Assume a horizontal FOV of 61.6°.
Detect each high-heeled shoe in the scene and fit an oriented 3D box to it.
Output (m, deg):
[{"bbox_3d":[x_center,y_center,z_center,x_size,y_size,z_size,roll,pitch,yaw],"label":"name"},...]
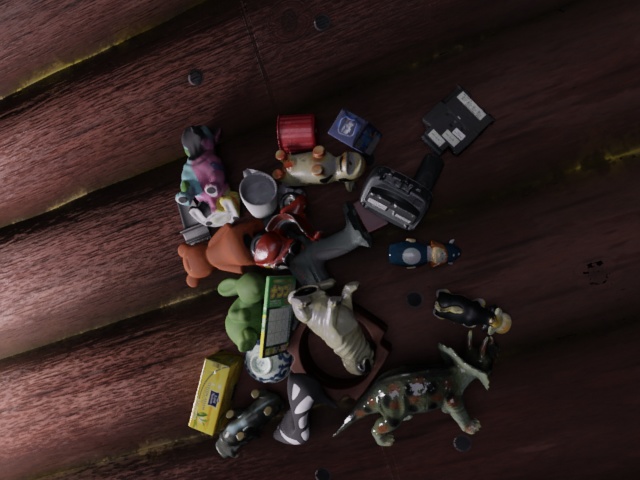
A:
[{"bbox_3d":[-0.072,0.374,1.186,0.145,0.086,0.248,34,124,-22],"label":"high-heeled shoe"}]

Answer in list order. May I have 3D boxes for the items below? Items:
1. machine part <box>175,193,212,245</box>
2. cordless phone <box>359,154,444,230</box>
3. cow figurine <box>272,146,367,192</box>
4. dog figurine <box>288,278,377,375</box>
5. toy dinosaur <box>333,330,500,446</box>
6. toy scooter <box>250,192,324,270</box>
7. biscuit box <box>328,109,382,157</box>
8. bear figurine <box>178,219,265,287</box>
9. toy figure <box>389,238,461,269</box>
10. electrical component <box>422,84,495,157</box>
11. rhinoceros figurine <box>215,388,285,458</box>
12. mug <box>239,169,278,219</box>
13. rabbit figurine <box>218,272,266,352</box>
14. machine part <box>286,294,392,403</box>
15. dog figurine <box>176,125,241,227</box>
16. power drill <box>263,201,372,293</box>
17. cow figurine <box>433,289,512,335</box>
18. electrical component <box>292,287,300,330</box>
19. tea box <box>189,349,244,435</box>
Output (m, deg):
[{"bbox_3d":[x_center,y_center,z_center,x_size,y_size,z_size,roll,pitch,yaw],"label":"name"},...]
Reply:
[{"bbox_3d":[-0.314,-0.058,1.303,0.084,0.039,0.138,-18,89,18],"label":"machine part"},{"bbox_3d":[0.181,-0.127,1.145,0.147,0.088,0.184,28,71,2],"label":"cordless phone"},{"bbox_3d":[0.009,-0.154,1.185,0.195,0.127,0.085,-4,76,24],"label":"cow figurine"},{"bbox_3d":[0.023,0.190,1.123,0.173,0.121,0.190,4,113,45],"label":"dog figurine"},{"bbox_3d":[0.197,0.315,1.124,0.405,0.131,0.192,-16,108,6],"label":"toy dinosaur"},{"bbox_3d":[-0.064,-0.006,1.153,0.135,0.075,0.184,34,95,33],"label":"toy scooter"},{"bbox_3d":[0.077,-0.221,1.122,0.063,0.202,0.059,33,100,11],"label":"biscuit box"},{"bbox_3d":[-0.226,0.034,1.260,0.196,0.132,0.120,-23,84,31],"label":"bear figurine"},{"bbox_3d":[0.229,0.031,1.171,0.155,0.058,0.064,-1,130,11],"label":"toy figure"},{"bbox_3d":[0.285,-0.245,1.148,0.134,0.058,0.115,-42,81,11],"label":"electrical component"},{"bbox_3d":[-0.169,0.425,1.251,0.190,0.112,0.073,-44,66,-1],"label":"rhinoceros figurine"},{"bbox_3d":[-0.140,-0.099,1.199,0.081,0.107,0.110,-34,71,-14],"label":"mug"},{"bbox_3d":[-0.155,0.138,1.225,0.159,0.121,0.170,42,130,42],"label":"rabbit figurine"},{"bbox_3d":[0.044,0.239,1.204,0.201,0.087,0.201,33,97,10],"label":"machine part"},{"bbox_3d":[-0.259,-0.161,1.260,0.109,0.191,0.219,-17,54,16],"label":"dog figurine"},{"bbox_3d":[-0.002,-0.004,1.206,0.207,0.086,0.232,-31,78,11],"label":"power drill"},{"bbox_3d":[0.323,0.153,1.131,0.167,0.098,0.068,15,88,12],"label":"cow figurine"},{"bbox_3d":[-0.062,0.160,1.258,0.063,0.021,0.094,24,96,11],"label":"electrical component"},{"bbox_3d":[-0.242,0.355,1.267,0.068,0.098,0.169,15,96,13],"label":"tea box"}]
